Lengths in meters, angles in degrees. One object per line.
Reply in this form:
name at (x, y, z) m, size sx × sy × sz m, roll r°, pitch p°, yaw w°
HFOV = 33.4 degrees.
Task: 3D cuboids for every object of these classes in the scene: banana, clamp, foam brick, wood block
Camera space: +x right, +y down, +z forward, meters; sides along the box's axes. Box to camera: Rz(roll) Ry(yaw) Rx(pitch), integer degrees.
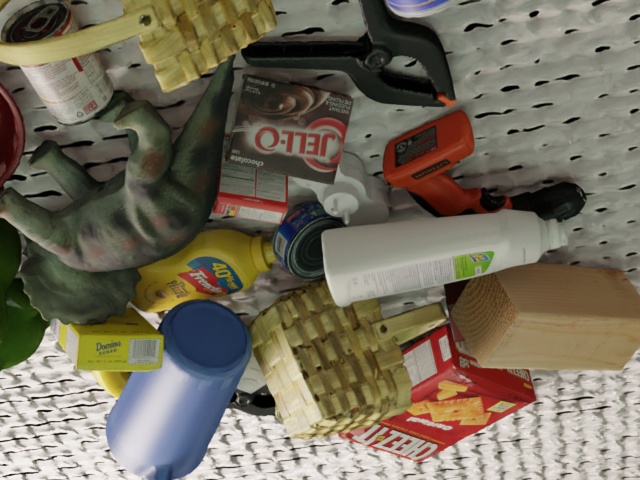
banana at (-0.266, 0.160, 1.390) m, size 0.069 × 0.037 × 0.198 m, roll -22°, pitch 137°, yaw -2°
clamp at (0.053, -0.188, 1.003) m, size 0.209 × 0.036 × 0.165 m, roll 21°, pitch 135°, yaw -24°
clamp at (-0.111, 0.210, 1.439) m, size 0.171 × 0.039 × 0.120 m, roll 17°, pitch 136°, yaw -18°
foam brick at (0.179, 0.078, 1.285) m, size 0.051 × 0.053 × 0.078 m, roll -8°, pitch 136°, yaw 9°
wood block at (0.268, 0.088, 1.222) m, size 0.205 × 0.091 × 0.090 m, roll 5°, pitch 129°, yaw -29°

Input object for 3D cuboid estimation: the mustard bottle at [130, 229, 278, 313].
mustard bottle at (-0.132, 0.030, 1.228) m, size 0.192 × 0.058 × 0.096 m, roll -13°, pitch 140°, yaw 13°

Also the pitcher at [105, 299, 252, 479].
pitcher at (-0.168, 0.170, 1.280) m, size 0.149 × 0.144 × 0.243 m, roll 44°, pitch 137°, yaw 13°

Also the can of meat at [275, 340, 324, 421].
can of meat at (-0.019, 0.177, 1.370) m, size 0.057 × 0.084 × 0.102 m, roll 17°, pitch 135°, yaw -18°

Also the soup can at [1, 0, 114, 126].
soup can at (-0.245, -0.166, 1.005) m, size 0.068 × 0.068 × 0.102 m, roll -12°, pitch 137°, yaw 12°

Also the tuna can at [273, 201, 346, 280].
tuna can at (-0.008, 0.001, 1.186) m, size 0.086 × 0.034 × 0.086 m, roll -18°, pitch 130°, yaw -24°

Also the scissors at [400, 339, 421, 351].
scissors at (0.094, 0.135, 1.375) m, size 0.096 × 0.016 × 0.202 m, roll 29°, pitch 130°, yaw -29°

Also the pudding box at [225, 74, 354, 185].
pudding box at (-0.030, -0.110, 1.056) m, size 0.113 × 0.039 × 0.090 m, roll 12°, pitch 102°, yaw -6°

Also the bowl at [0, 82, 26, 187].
bowl at (-0.370, -0.118, 1.050) m, size 0.162 × 0.055 × 0.162 m, roll -4°, pitch 123°, yaw -6°

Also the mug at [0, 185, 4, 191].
mug at (-0.402, -0.038, 1.139) m, size 0.081 × 0.093 × 0.117 m, roll 34°, pitch 155°, yaw -25°

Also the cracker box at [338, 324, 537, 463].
cracker box at (0.148, 0.210, 1.403) m, size 0.164 × 0.072 × 0.214 m, roll 25°, pitch 131°, yaw -36°

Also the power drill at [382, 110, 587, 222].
power drill at (0.168, -0.053, 1.137) m, size 0.185 × 0.057 × 0.187 m, roll -24°, pitch 132°, yaw 24°

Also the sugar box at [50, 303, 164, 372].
sugar box at (-0.243, 0.103, 1.199) m, size 0.093 × 0.176 × 0.048 m, roll 3°, pitch 100°, yaw -25°

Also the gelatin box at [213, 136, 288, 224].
gelatin box at (-0.071, -0.062, 1.102) m, size 0.073 × 0.089 × 0.030 m, roll 9°, pitch 140°, yaw -12°

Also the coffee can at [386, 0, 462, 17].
coffee can at (0.068, -0.267, 0.868) m, size 0.103 × 0.103 × 0.140 m, roll -22°, pitch 133°, yaw 22°

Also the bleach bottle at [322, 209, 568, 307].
bleach bottle at (0.132, 0.013, 1.127) m, size 0.251 × 0.068 × 0.102 m, roll -8°, pitch 155°, yaw 6°
